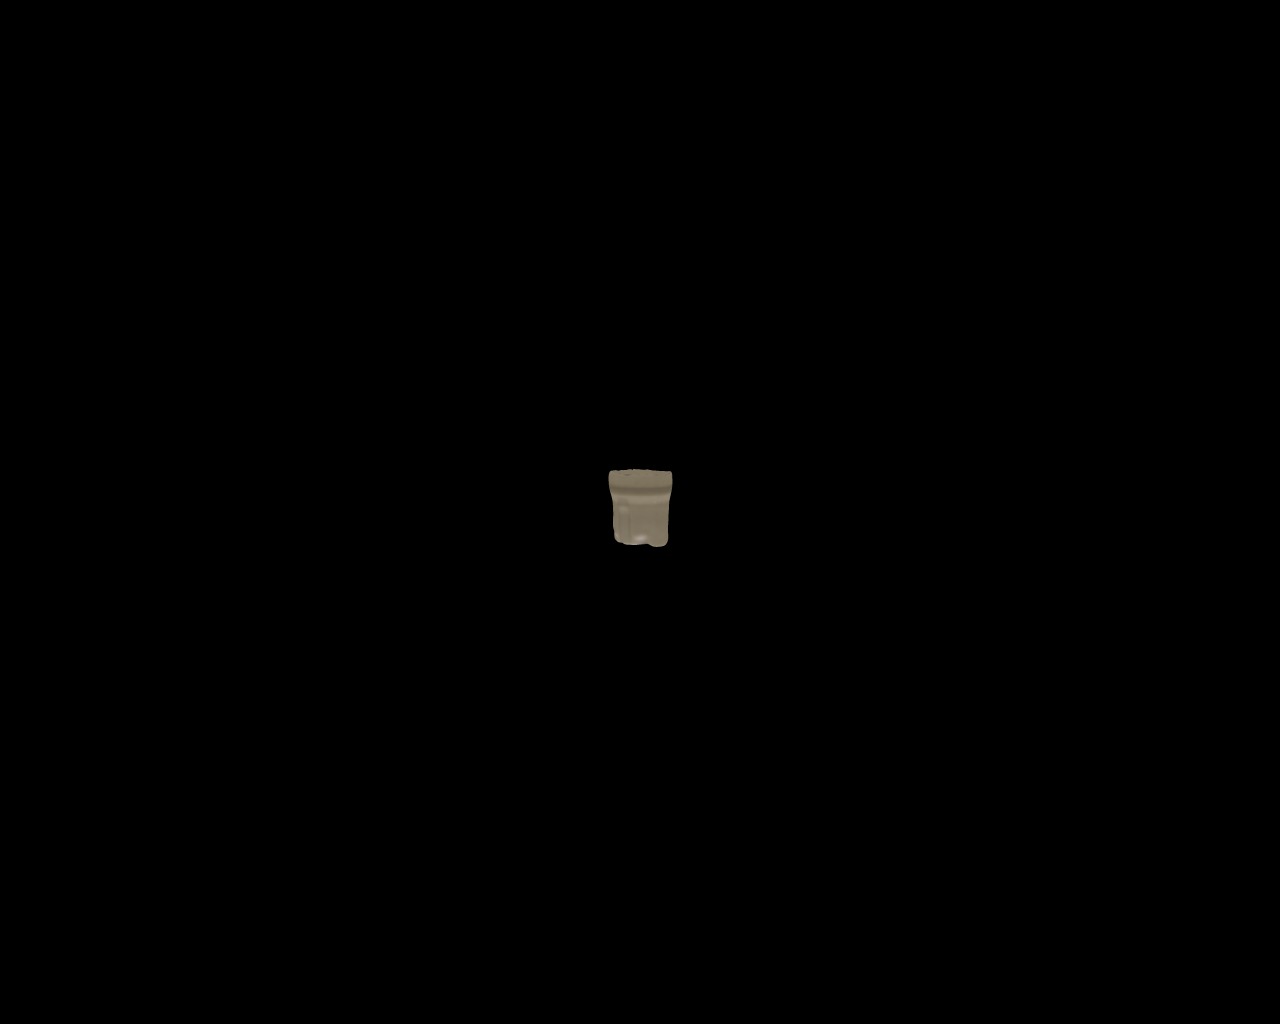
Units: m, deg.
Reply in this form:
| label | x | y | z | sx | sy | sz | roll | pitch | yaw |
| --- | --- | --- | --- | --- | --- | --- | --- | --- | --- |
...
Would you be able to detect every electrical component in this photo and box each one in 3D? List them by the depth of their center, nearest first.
| label | x | y | z | sx | sy | sz | roll | pitch | yaw |
| --- | --- | --- | --- | --- | --- | --- | --- | --- | --- |
| electrical component | 0.001 | -0.003 | 0.650 | 0.040 | 0.046 | 0.040 | 0 | 8 | 0 |
